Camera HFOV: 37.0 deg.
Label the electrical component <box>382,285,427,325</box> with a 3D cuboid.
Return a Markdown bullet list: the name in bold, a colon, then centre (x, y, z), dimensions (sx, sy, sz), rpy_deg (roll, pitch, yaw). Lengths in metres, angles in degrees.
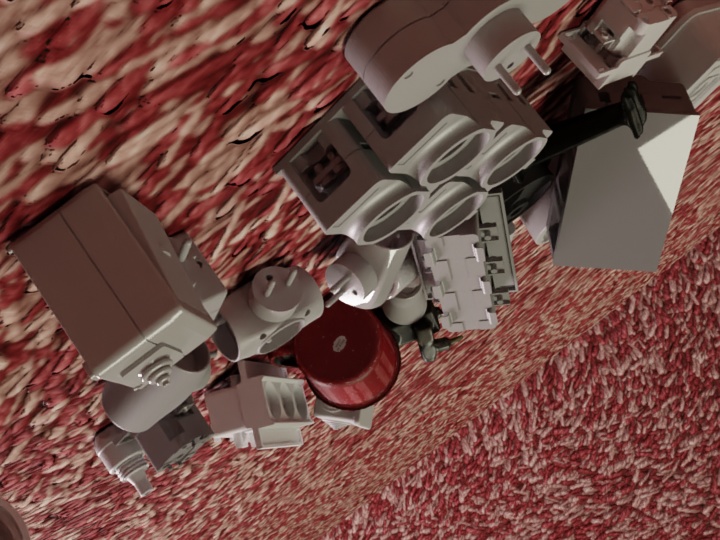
- **electrical component**: centre (0.042, 0.022, 1.026), dimensions (0.044, 0.044, 0.065), rpy_deg (-34, 161, -10)

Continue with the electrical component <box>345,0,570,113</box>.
- **electrical component**: centre (0.068, -0.124, 0.559), dimensions (0.138, 0.073, 0.052), rpy_deg (-35, 166, -6)

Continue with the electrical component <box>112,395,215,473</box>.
- **electrical component**: centre (-0.151, 0.120, 0.842), dimensions (0.081, 0.063, 0.042), rpy_deg (-45, 164, 31)

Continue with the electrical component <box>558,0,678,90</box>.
- **electrical component**: centre (0.184, -0.167, 0.755), dimensions (0.081, 0.042, 0.063), rpy_deg (-25, 158, -39)

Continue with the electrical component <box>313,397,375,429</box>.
- **electrical component**: centre (-0.012, 0.111, 1.081), dimensions (0.048, 0.099, 0.099), rpy_deg (7, 170, 9)

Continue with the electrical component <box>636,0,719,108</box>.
- **electrical component**: centre (0.266, -0.170, 0.901), dimensions (0.078, 0.057, 0.113), rpy_deg (-23, 161, -42)

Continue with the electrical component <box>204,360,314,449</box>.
- **electrical component**: centre (-0.094, 0.129, 0.998), dimensions (0.063, 0.078, 0.121), rpy_deg (-16, 169, 12)

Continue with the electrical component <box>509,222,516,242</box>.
- **electrical component**: centre (0.090, -0.022, 0.977), dimensions (0.089, 0.050, 0.055), rpy_deg (-34, 165, -8)

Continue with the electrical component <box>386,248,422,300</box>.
- **electrical component**: centre (0.035, -0.004, 0.917), dimensions (0.055, 0.045, 0.045), rpy_deg (-24, 161, -40)

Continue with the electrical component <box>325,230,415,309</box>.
- **electrical component**: centre (0.000, 0.000, 0.817), dimensions (0.079, 0.044, 0.077), rpy_deg (-42, 163, -37)

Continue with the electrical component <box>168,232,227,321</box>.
- **electrical component**: centre (-0.113, 0.007, 0.608), dimensions (0.066, 0.047, 0.076), rpy_deg (-27, 163, -34)

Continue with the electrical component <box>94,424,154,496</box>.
- **electrical component**: centre (-0.188, 0.155, 0.873), dimensions (0.035, 0.061, 0.035), rpy_deg (-34, 165, -10)

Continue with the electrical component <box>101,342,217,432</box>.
- **electrical component**: centre (-0.134, 0.073, 0.771), dimensions (0.077, 0.044, 0.079), rpy_deg (-45, 163, 31)

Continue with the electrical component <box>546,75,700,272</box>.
- **electrical component**: centre (0.211, -0.079, 0.884), dimensions (0.089, 0.061, 0.150), rpy_deg (4, 127, -1)

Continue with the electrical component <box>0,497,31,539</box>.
- **electrical component**: centre (-0.275, 0.198, 0.729), dimensions (0.108, 0.108, 0.060), rpy_deg (-24, 155, -39)

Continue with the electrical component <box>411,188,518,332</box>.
- **electrical component**: centre (0.081, -0.008, 0.858), dimensions (0.079, 0.063, 0.121), rpy_deg (-6, 140, 11)

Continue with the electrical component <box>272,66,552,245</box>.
- **electrical component**: centre (0.044, -0.074, 0.687), dimensions (0.105, 0.060, 0.186), rpy_deg (-43, 164, 24)

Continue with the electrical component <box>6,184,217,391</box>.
- **electrical component**: centre (-0.113, 0.013, 0.527), dimensions (0.061, 0.096, 0.061), rpy_deg (-37, 165, 0)

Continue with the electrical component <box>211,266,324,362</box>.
- **electrical component**: centre (-0.064, 0.023, 0.777), dimensions (0.077, 0.044, 0.079), rpy_deg (-27, 163, -31)

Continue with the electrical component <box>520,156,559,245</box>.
- **electrical component**: centre (0.189, -0.080, 0.999), dimensions (0.108, 0.060, 0.108), rpy_deg (-34, 165, -10)
